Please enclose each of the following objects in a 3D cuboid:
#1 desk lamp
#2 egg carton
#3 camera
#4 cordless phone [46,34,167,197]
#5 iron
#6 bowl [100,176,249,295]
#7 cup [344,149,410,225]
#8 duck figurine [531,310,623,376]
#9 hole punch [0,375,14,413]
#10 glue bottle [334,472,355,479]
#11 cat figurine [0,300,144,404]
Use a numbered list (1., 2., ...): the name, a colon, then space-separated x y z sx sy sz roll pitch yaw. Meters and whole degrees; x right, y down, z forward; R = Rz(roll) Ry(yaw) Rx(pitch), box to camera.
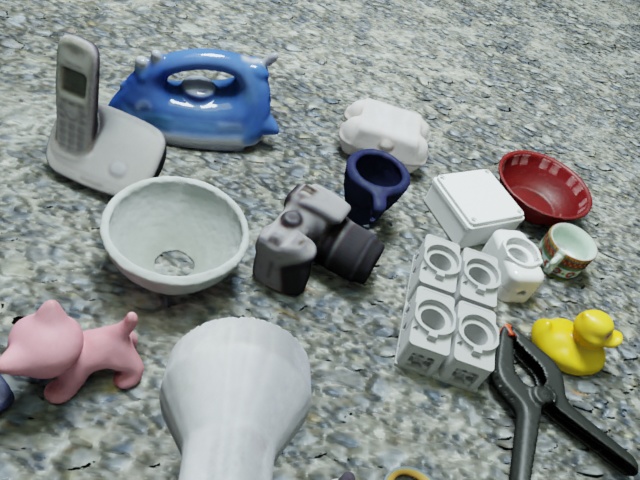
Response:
1. desk lamp: -0.077 0.195 0.443 0.118 0.213 0.203 10 47 -9
2. egg carton: 0.106 -0.170 0.935 0.150 0.069 0.107 17 46 -3
3. camera: 0.007 0.003 0.724 0.136 0.101 0.143 29 47 9
4. cordless phone: -0.265 -0.149 0.712 0.147 0.185 0.094 20 46 1
5. iron: -0.184 -0.221 0.834 0.259 0.141 0.118 -1 50 -19
6. bowl: -0.171 0.006 0.679 0.167 0.075 0.167 10 47 -10
7. cup: 0.071 -0.057 0.803 0.092 0.095 0.117 10 47 -10
8. duck figurine: 0.334 0.121 0.736 0.104 0.086 0.077 21 46 1
9. hole punch: -0.342 0.124 0.504 0.108 0.091 0.101 39 49 17
10. glue bottle: 0.000 0.227 0.468 0.037 0.173 0.078 37 48 16
11. cat figurine: -0.234 0.099 0.544 0.128 0.118 0.067 -12 54 -27
